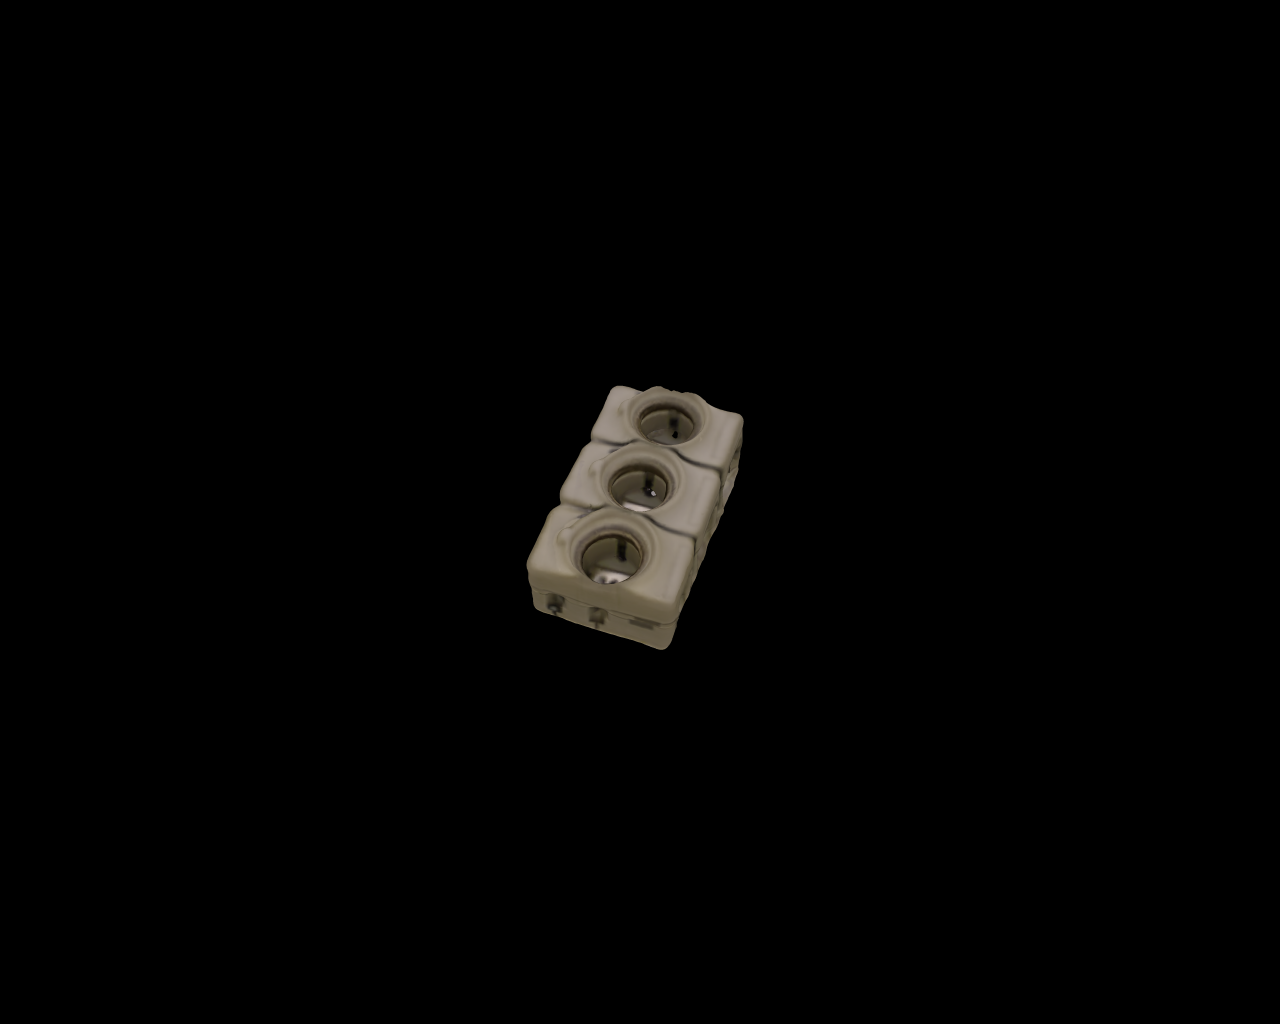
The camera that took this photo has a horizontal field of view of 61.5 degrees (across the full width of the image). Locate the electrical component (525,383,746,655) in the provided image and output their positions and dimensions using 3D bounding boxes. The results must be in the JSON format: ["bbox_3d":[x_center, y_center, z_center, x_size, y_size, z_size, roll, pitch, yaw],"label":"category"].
[{"bbox_3d":[0.001,-0.003,0.650,0.089,0.150,0.061,15,-36,11],"label":"electrical component"}]
